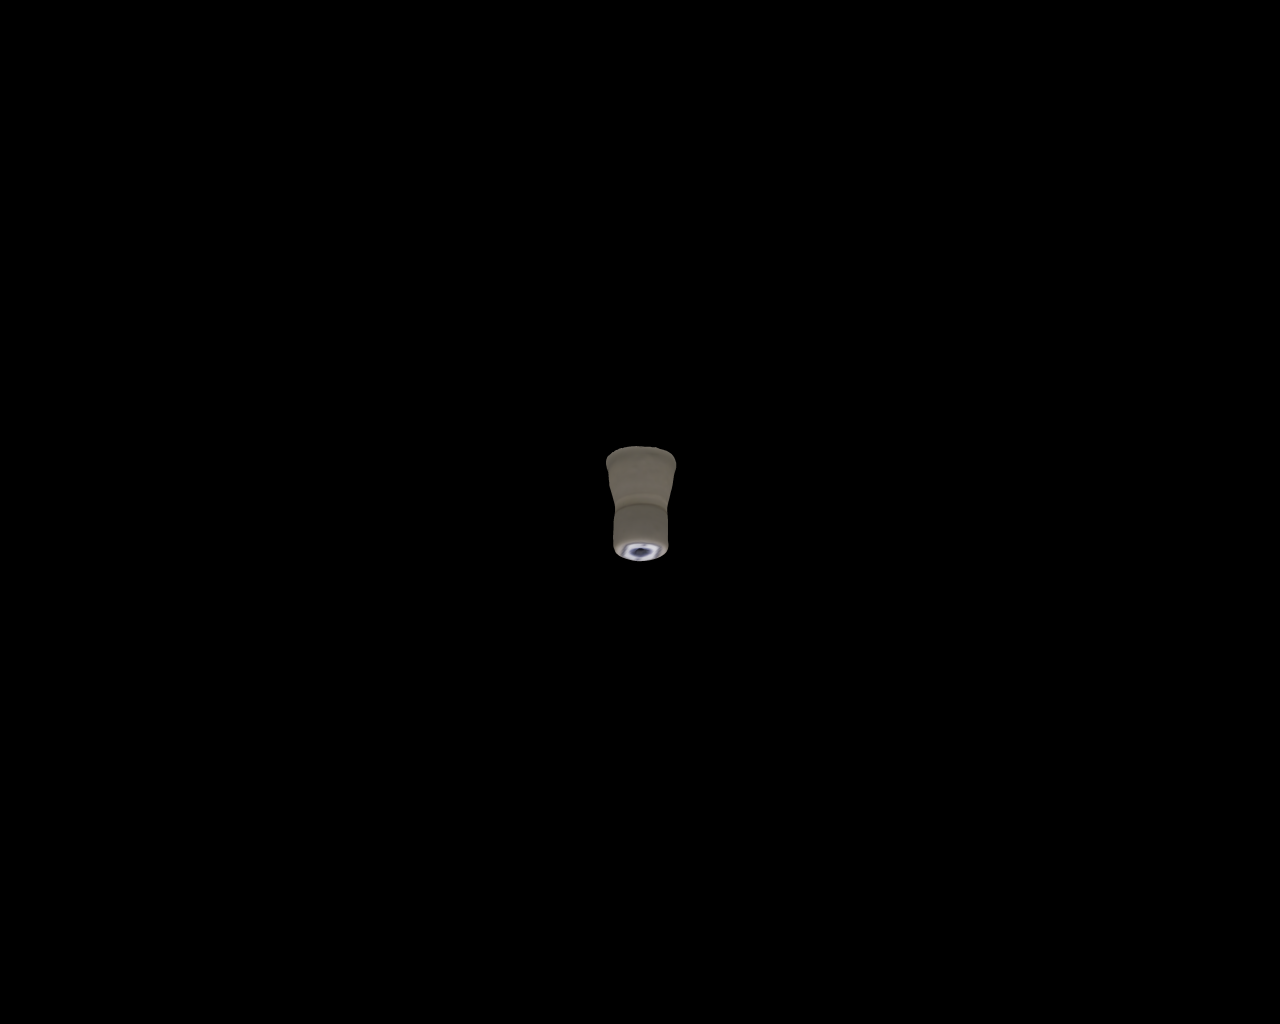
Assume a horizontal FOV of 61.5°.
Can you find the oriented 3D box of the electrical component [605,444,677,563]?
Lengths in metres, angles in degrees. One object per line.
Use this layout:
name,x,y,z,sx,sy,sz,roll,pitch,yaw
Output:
electrical component,0.001,-0.003,0.650,0.044,0.065,0.044,0,-26,0
